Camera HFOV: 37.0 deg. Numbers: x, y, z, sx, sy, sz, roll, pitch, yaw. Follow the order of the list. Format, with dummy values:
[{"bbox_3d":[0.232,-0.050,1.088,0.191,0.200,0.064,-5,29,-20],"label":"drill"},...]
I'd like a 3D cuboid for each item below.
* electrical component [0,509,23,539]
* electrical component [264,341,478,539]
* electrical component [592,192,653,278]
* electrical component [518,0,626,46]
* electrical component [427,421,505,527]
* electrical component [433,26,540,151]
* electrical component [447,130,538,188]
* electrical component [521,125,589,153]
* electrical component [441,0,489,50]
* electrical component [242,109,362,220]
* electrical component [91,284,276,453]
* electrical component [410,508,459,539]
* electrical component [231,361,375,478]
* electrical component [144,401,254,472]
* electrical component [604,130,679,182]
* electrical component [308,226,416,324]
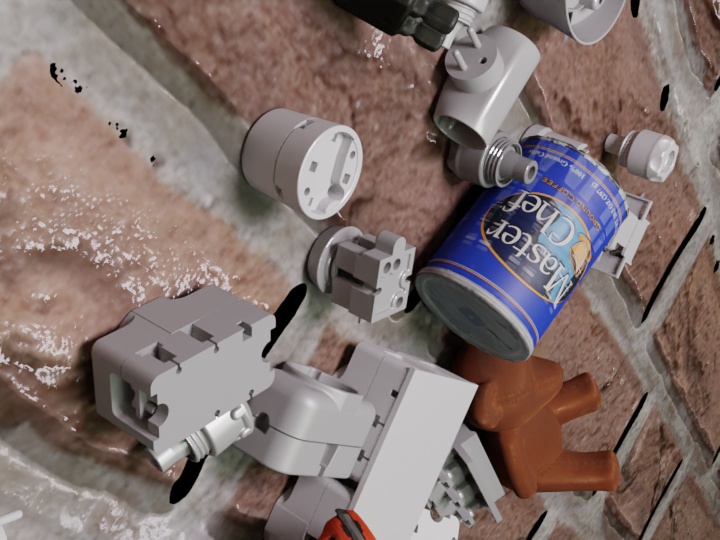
[{"bbox_3d":[-0.193,0.135,0.511,0.074,0.052,0.138,-13,121,-51],"label":"electrical component"},{"bbox_3d":[0.004,0.152,0.797,0.105,0.060,0.186,21,93,-58],"label":"electrical component"},{"bbox_3d":[0.240,-0.039,1.028,0.064,0.042,0.081,23,91,-56],"label":"electrical component"},{"bbox_3d":[0.158,-0.217,0.768,0.099,0.064,0.099,-25,132,-30],"label":"electrical component"},{"bbox_3d":[0.072,0.165,0.898,0.063,0.078,0.121,-35,142,-6],"label":"electrical component"},{"bbox_3d":[0.082,-0.134,0.736,0.077,0.043,0.079,-58,147,-11],"label":"electrical component"},{"bbox_3d":[0.098,-0.080,0.778,0.043,0.062,0.043,-33,135,-40],"label":"electrical component"},{"bbox_3d":[0.156,-0.092,0.867,0.040,0.046,0.040,-33,136,-40],"label":"electrical component"},{"bbox_3d":[0.065,-0.173,0.695,0.035,0.035,0.061,11,104,-57],"label":"electrical component"},{"bbox_3d":[-0.034,-0.062,0.615,0.055,0.047,0.055,-33,136,-40],"label":"electrical component"},{"bbox_3d":[-0.098,0.050,0.589,0.089,0.056,0.050,-29,133,-43],"label":"electrical component"},{"bbox_3d":[0.039,0.239,0.865,0.050,0.056,0.089,28,56,-27],"label":"electrical component"},{"bbox_3d":[-0.035,0.098,0.712,0.095,0.054,0.059,22,92,-57],"label":"electrical component"},{"bbox_3d":[-0.097,0.092,0.630,0.062,0.048,0.048,-38,139,-26],"label":"electrical component"},{"bbox_3d":[0.255,-0.108,0.984,0.043,0.062,0.043,-34,136,-40],"label":"electrical component"},{"bbox_3d":[0.000,0.000,0.696,0.048,0.055,0.066,-21,127,-48],"label":"electrical component"}]
